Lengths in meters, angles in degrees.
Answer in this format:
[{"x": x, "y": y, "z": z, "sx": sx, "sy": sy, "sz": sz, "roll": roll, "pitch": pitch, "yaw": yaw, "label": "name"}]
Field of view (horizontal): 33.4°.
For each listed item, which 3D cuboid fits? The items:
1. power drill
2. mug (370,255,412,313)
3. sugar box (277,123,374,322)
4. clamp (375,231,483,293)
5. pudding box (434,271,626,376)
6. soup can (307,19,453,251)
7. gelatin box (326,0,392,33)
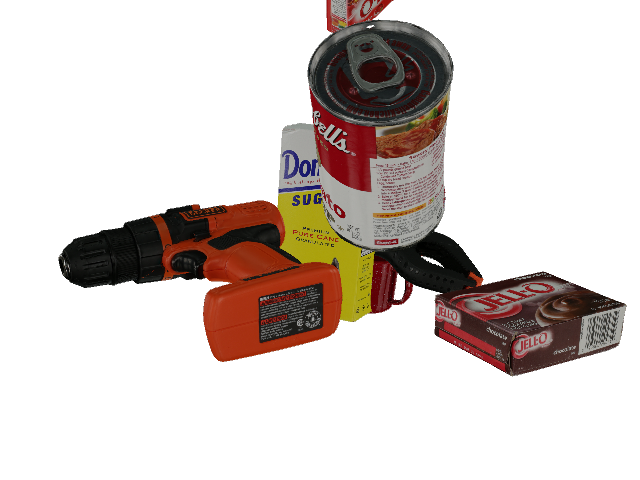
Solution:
[{"x": -0.084, "y": 0.024, "z": 0.791, "sx": 0.184, "sy": 0.057, "sz": 0.188, "roll": -13, "pitch": 26, "yaw": -25, "label": "power drill"}, {"x": 0.075, "y": 0.052, "z": 1.475, "sx": 0.117, "sy": 0.081, "sz": 0.093, "roll": 18, "pitch": 24, "yaw": 27, "label": "mug"}, {"x": 0.006, "y": -0.018, "z": 1.012, "sx": 0.093, "sy": 0.176, "sz": 0.048, "roll": 9, "pitch": 16, "yaw": 25, "label": "sugar box"}, {"x": 0.093, "y": 0.007, "z": 1.258, "sx": 0.210, "sy": 0.036, "sz": 0.164, "roll": 38, "pitch": 42, "yaw": 26, "label": "clamp"}, {"x": 0.155, "y": 0.059, "z": 0.798, "sx": 0.113, "sy": 0.039, "sz": 0.090, "roll": -8, "pitch": 20, "yaw": -31, "label": "pudding box"}, {"x": 0.031, "y": -0.050, "z": 0.536, "sx": 0.068, "sy": 0.068, "sz": 0.102, "roll": 0, "pitch": -36, "yaw": 5, "label": "soup can"}, {"x": 0.042, "y": -0.235, "z": 0.962, "sx": 0.030, "sy": 0.089, "sz": 0.073, "roll": 32, "pitch": -30, "yaw": 22, "label": "gelatin box"}]
